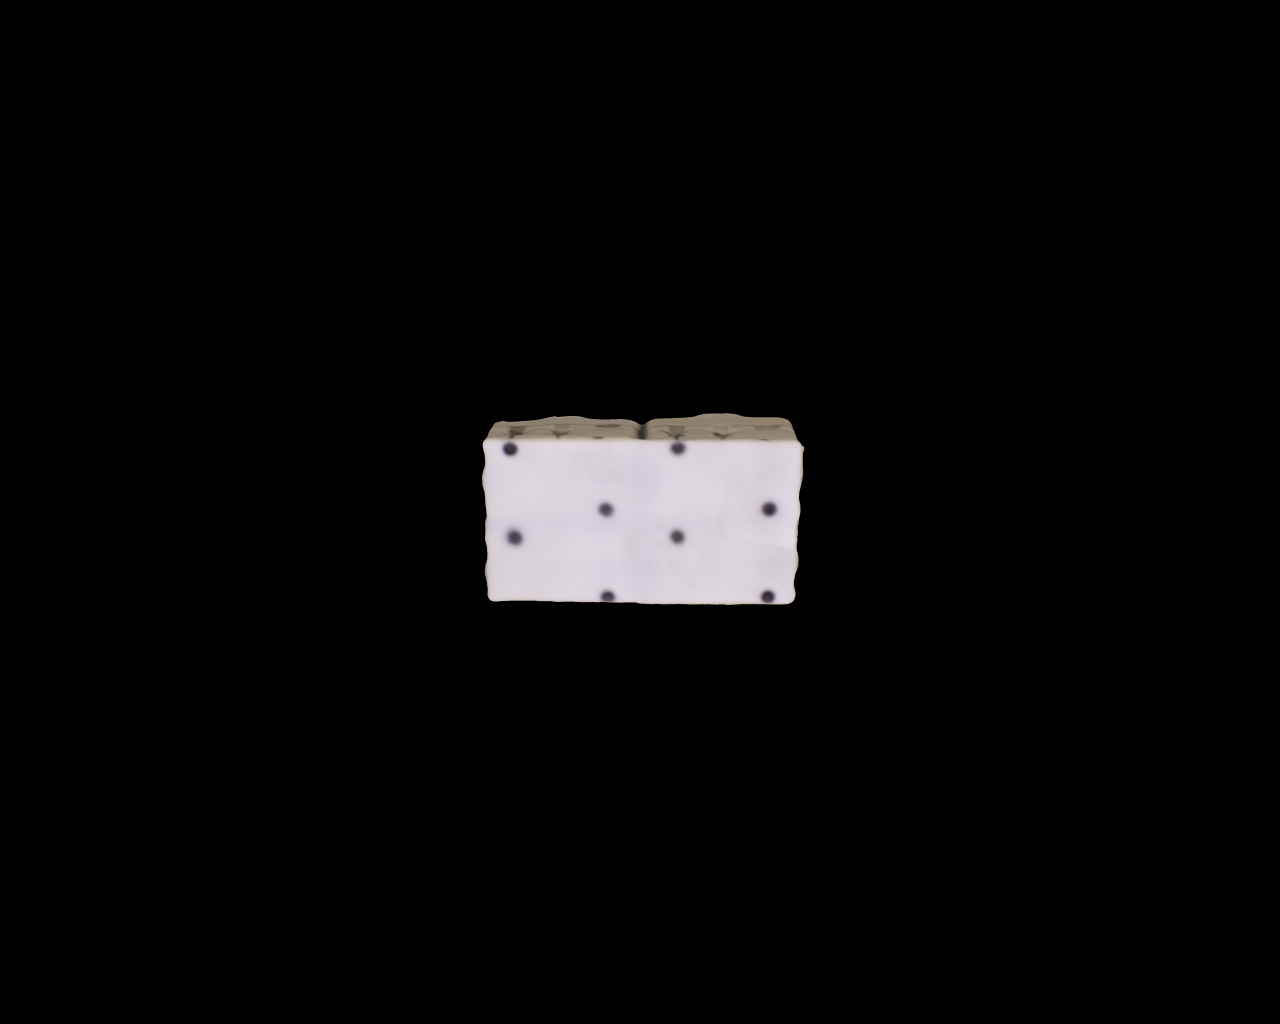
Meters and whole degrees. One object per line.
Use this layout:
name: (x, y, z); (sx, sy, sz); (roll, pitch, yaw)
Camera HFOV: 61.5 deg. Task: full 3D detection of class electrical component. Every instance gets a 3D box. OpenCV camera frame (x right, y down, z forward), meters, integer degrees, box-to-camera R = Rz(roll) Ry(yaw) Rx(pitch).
electrical component: (0.001, -0.003, 0.650); (0.186, 0.105, 0.060); (0, 17, 0)
